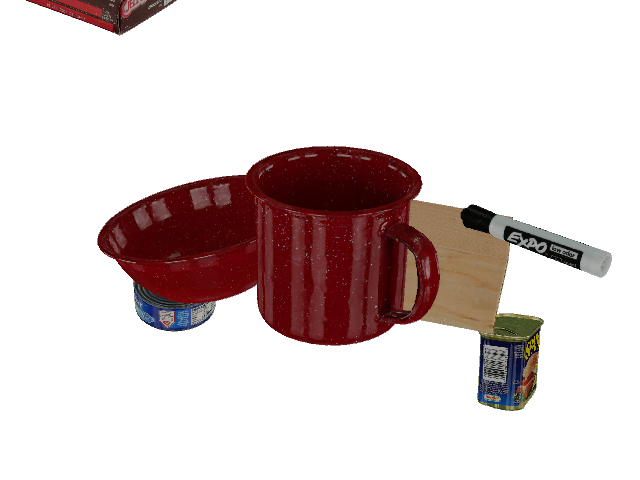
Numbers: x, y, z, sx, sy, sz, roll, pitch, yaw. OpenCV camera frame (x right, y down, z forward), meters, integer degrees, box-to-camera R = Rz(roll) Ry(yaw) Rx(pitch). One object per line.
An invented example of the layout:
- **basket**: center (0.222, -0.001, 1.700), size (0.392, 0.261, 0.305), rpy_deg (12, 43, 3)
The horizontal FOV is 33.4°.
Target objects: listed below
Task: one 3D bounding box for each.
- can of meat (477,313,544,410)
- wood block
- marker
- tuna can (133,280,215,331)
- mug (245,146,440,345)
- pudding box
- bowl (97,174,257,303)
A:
- **can of meat**: center (0.209, 0.133, 1.180), size (0.058, 0.084, 0.102), rpy_deg (6, 11, 23)
- **wood block**: center (0.080, 0.016, 1.068), size (0.206, 0.090, 0.090), rpy_deg (10, 30, 8)
- **marker**: center (0.155, -0.002, 0.783), size (0.121, 0.020, 0.020), rpy_deg (23, 14, 36)
- **tuna can**: center (-0.152, 0.056, 1.114), size (0.086, 0.034, 0.086), rpy_deg (3, 35, -2)
- **mug**: center (0.015, 0.007, 0.570), size (0.117, 0.081, 0.093), rpy_deg (22, 33, 36)
- **pudding box**: center (-0.163, -0.204, 0.822), size (0.090, 0.039, 0.113), rpy_deg (22, 34, 12)
- **bowl**: center (-0.087, 0.004, 0.830), size (0.162, 0.055, 0.162), rpy_deg (-10, 24, 4)
